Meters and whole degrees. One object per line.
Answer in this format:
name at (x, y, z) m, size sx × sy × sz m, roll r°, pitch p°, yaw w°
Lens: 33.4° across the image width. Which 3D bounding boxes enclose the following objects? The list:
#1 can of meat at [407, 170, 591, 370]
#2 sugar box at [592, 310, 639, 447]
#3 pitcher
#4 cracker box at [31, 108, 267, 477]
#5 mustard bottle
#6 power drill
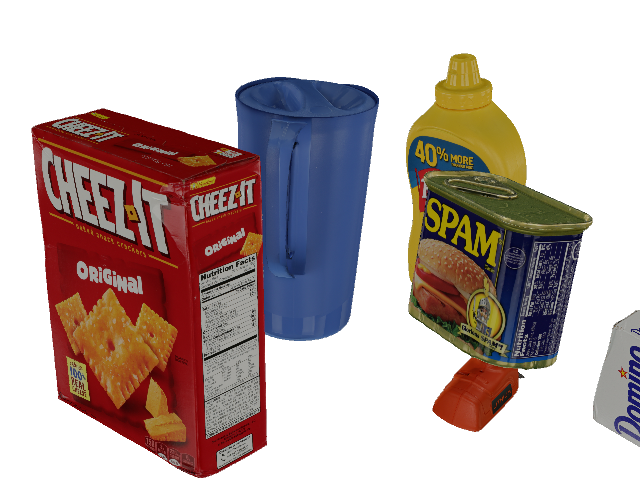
can of meat at (0.095, 0.014, 0.593) m, size 0.057 × 0.084 × 0.102 m, roll -3°, pitch 20°, yaw -29°
sugar box at (0.291, 0.132, 0.788) m, size 0.176 × 0.093 × 0.048 m, roll 27°, pitch 35°, yaw 36°
pitcher at (-0.021, -0.026, 1.022) m, size 0.149 × 0.243 × 0.145 m, roll -13°, pitch 28°, yaw -31°
cracker box at (-0.118, 0.033, 0.726) m, size 0.164 × 0.214 × 0.071 m, roll 19°, pitch 30°, yaw 39°
mustard bottle at (0.108, -0.044, 0.795) m, size 0.058 × 0.192 × 0.096 m, roll -25°, pitch 32°, yaw -37°
power drill at (0.153, 0.080, 0.983) m, size 0.057 × 0.188 × 0.184 m, roll 24°, pitch 32°, yaw 27°
